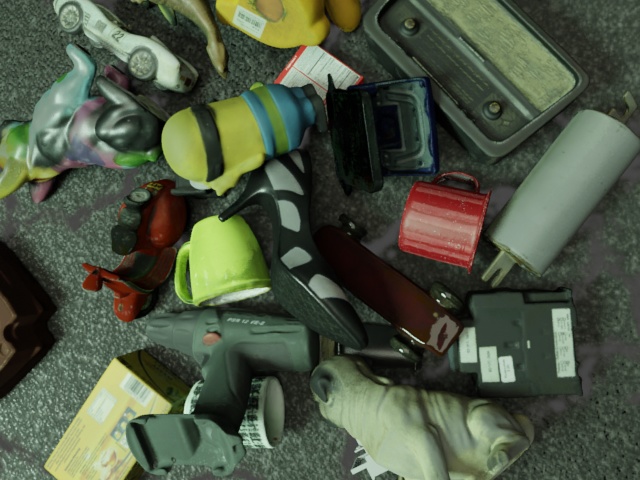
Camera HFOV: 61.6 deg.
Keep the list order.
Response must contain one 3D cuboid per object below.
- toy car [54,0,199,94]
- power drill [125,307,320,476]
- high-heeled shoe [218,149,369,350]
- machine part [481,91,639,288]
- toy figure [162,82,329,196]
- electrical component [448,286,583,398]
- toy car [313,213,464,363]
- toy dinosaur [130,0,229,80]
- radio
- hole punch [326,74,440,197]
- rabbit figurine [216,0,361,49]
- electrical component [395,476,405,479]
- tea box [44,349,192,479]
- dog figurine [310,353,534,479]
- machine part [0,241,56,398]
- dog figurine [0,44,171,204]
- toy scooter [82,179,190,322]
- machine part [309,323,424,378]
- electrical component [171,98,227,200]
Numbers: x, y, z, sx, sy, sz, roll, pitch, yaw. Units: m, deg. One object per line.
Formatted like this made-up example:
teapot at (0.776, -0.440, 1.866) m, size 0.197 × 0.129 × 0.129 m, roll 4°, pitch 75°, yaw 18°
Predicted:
toy car at (-0.246, -0.247, 0.678) m, size 0.202 × 0.073 × 0.056 m, roll 34°, pitch 98°, yaw 10°
power drill at (-0.124, 0.148, 0.583) m, size 0.232 × 0.207 × 0.085 m, roll -2°, pitch 112°, yaw 14°
high-heeled shoe at (-0.001, -0.002, 0.598) m, size 0.145 × 0.086 × 0.249 m, roll -37°, pitch 70°, yaw -25°
machine part at (0.255, -0.049, 0.571) m, size 0.079 × 0.079 × 0.243 m, roll 37°, pitch 94°, yaw 10°
toy figure at (-0.082, -0.122, 0.584) m, size 0.180 × 0.082 × 0.089 m, roll -26°, pitch 125°, yaw -9°
electrical component at (0.207, 0.109, 0.585) m, size 0.134 × 0.058 × 0.114 m, roll -2°, pitch 86°, yaw 12°
toy car at (0.068, 0.052, 0.603) m, size 0.202 × 0.053 × 0.089 m, roll 36°, pitch 89°, yaw 24°
toy dinosaur at (-0.248, -0.371, 0.614) m, size 0.105 × 0.198 × 0.471 m, roll -38°, pitch 92°, yaw -1°
radio at (0.161, -0.200, 0.595) m, size 0.131 × 0.073 × 0.229 m, roll -43°, pitch 81°, yaw 7°
hole punch at (0.066, -0.118, 0.591) m, size 0.092 × 0.116 × 0.142 m, roll -19°, pitch 111°, yaw -18°
rabbit figurine at (-0.017, -0.309, 0.610) m, size 0.162 × 0.121 × 0.173 m, roll 20°, pitch 59°, yaw -3°
electrical component at (0.128, 0.286, 0.602) m, size 0.102 × 0.045 × 0.078 m, roll -6°, pitch 86°, yaw 12°
tea box at (-0.247, 0.234, 0.667) m, size 0.098 × 0.068 × 0.169 m, roll 37°, pitch 97°, yaw 11°
dog figurine at (0.101, 0.173, 0.557) m, size 0.191 × 0.172 × 0.121 m, roll 51°, pitch 142°, yaw 31°
machine part at (-0.474, 0.111, 0.708) m, size 0.201 × 0.087 × 0.201 m, roll -44°, pitch 81°, yaw 8°
dog figurine at (-0.306, -0.114, 0.674) m, size 0.191 × 0.108 × 0.219 m, roll 43°, pitch 101°, yaw 6°
toy scooter at (-0.221, 0.011, 0.635) m, size 0.075 × 0.135 × 0.183 m, roll 17°, pitch 91°, yaw 13°
machine part at (0.053, 0.128, 0.627) m, size 0.139 × 0.039 × 0.084 m, roll -5°, pitch 79°, yaw 13°
electrical component at (-0.146, -0.110, 0.654) m, size 0.048 × 0.075 × 0.119 m, roll -1°, pitch 92°, yaw 11°
